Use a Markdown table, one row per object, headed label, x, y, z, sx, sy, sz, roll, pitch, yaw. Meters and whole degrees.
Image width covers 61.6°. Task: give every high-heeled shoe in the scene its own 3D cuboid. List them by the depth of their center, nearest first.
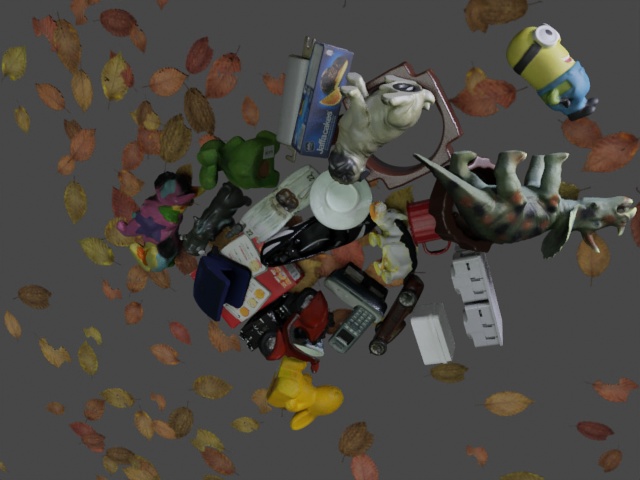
| label | x | y | z | sx | sy | sz | roll | pitch | yaw |
| --- | --- | --- | --- | --- | --- | --- | --- | --- | --- |
| high-heeled shoe | -0.002 | -0.003 | 1.099 | 0.249 | 0.145 | 0.086 | -16 | 105 | 18 |

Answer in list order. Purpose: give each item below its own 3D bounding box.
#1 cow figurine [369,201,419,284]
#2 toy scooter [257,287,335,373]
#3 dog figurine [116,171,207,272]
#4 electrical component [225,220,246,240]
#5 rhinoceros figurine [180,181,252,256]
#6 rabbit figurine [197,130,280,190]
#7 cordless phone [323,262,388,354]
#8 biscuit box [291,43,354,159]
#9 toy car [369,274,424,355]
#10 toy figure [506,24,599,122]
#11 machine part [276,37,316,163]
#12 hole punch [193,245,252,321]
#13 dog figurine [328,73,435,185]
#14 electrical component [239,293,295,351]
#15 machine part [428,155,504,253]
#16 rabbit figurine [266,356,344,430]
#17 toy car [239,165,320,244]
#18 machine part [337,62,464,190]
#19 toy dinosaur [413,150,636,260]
| label | x | y | z | sx | sy | sz | roll | pitch | yaw |
| --- | --- | --- | --- | --- | --- | --- | --- | --- | --- |
| cow figurine | 0.153 | -0.004 | 1.090 | 0.098 | 0.068 | 0.167 | -14 | 109 | -13 |
| toy scooter | -0.030 | 0.197 | 1.123 | 0.135 | 0.075 | 0.184 | 42 | 70 | -2 |
| dog figurine | -0.339 | -0.046 | 1.219 | 0.219 | 0.108 | 0.191 | -27 | 98 | 21 |
| electrical component | -0.167 | -0.036 | 1.188 | 0.094 | 0.063 | 0.021 | -34 | 95 | 24 |
| rhinoceros figurine | -0.230 | -0.043 | 1.182 | 0.073 | 0.112 | 0.190 | 41 | 107 | -1 |
| rabbit figurine | -0.189 | -0.158 | 1.121 | 0.170 | 0.159 | 0.121 | 15 | 123 | 28 |
| cordless phone | 0.051 | 0.155 | 1.177 | 0.147 | 0.089 | 0.184 | 36 | 119 | 3 |
| biscuit box | 0.002 | -0.256 | 1.001 | 0.063 | 0.059 | 0.202 | 5 | 113 | -23 |
| toy car | 0.162 | 0.162 | 1.137 | 0.053 | 0.089 | 0.202 | 26 | 114 | 2 |
| toy figure | 0.395 | -0.282 | 0.916 | 0.089 | 0.082 | 0.180 | -35 | 98 | 22 |
| machine part | -0.038 | -0.272 | 1.059 | 0.079 | 0.079 | 0.243 | 16 | 111 | 12 |
| hole punch | -0.227 | 0.100 | 1.165 | 0.116 | 0.092 | 0.142 | 25 | 118 | 15 |
| dog figurine | 0.103 | -0.183 | 0.952 | 0.173 | 0.121 | 0.190 | 14 | 126 | 16 |
| electrical component | -0.107 | 0.176 | 1.214 | 0.134 | 0.115 | 0.058 | -36 | 99 | 25 |
| machine part | 0.282 | -0.065 | 0.987 | 0.179 | 0.056 | 0.179 | -2 | 94 | -24 |
| rabbit figurine | -0.035 | 0.371 | 1.263 | 0.173 | 0.122 | 0.162 | 16 | 117 | -8 |
| toy car | -0.078 | -0.075 | 1.124 | 0.202 | 0.056 | 0.073 | -41 | 96 | 1 |
| machine part | 0.150 | -0.213 | 1.015 | 0.201 | 0.087 | 0.201 | -25 | 99 | 25 |
| toy dinosaur | 0.329 | -0.056 | 0.921 | 0.405 | 0.131 | 0.192 | -2 | 94 | -17 |
